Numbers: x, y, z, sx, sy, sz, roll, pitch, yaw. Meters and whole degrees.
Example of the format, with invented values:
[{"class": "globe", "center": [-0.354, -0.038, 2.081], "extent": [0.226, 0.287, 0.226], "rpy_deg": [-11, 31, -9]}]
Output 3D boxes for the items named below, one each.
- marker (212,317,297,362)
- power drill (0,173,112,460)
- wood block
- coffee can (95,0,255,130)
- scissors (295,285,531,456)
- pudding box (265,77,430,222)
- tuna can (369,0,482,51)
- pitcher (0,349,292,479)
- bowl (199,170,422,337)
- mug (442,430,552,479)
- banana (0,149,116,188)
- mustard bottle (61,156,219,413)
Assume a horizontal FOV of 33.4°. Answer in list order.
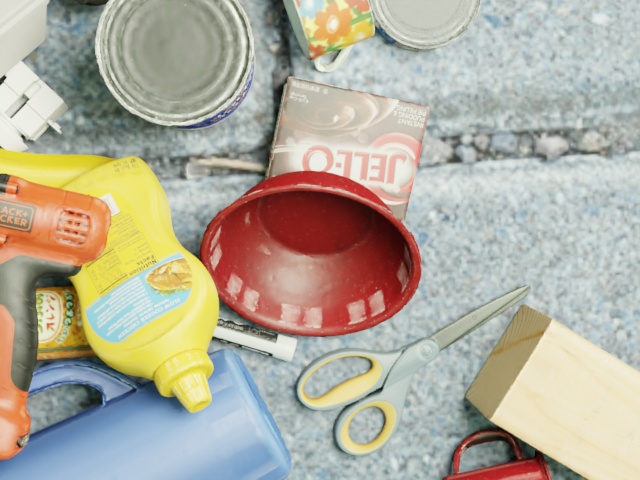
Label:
[{"class": "marker", "center": [-0.078, 0.069, 0.832], "extent": [0.121, 0.020, 0.020], "rpy_deg": [17, 94, -5]}, {"class": "power drill", "center": [-0.244, 0.042, 0.702], "extent": [0.184, 0.057, 0.188], "rpy_deg": [12, 94, -11]}, {"class": "wood block", "center": [0.229, 0.143, 0.819], "extent": [0.206, 0.091, 0.090], "rpy_deg": [31, 92, -5]}, {"class": "coffee can", "center": [-0.097, -0.130, 0.753], "extent": [0.102, 0.140, 0.103], "rpy_deg": [0, 95, -3]}, {"class": "scissors", "center": [0.082, 0.108, 0.846], "extent": [0.201, 0.016, 0.096], "rpy_deg": [-16, 97, -1]}, {"class": "pudding box", "center": [0.020, -0.069, 0.815], "extent": [0.113, 0.039, 0.090], "rpy_deg": [12, 95, -4]}, {"class": "tuna can", "center": [0.078, -0.187, 0.810], "extent": [0.086, 0.034, 0.086], "rpy_deg": [0, 95, -3]}, {"class": "pitcher", "center": [-0.153, 0.170, 0.785], "extent": [0.242, 0.145, 0.149], "rpy_deg": [-27, 140, -4]}, {"class": "bowl", "center": [-0.005, 0.001, 0.789], "extent": [0.162, 0.055, 0.162], "rpy_deg": [3, 136, 3]}, {"class": "mug", "center": [0.138, 0.205, 0.828], "extent": [0.081, 0.093, 0.117], "rpy_deg": [-12, 66, 3]}, {"class": "banana", "center": [-0.226, -0.056, 0.759], "extent": [0.070, 0.197, 0.037], "rpy_deg": [-31, 60, 28]}, {"class": "mustard bottle", "center": [-0.126, 0.038, 0.755], "extent": [0.096, 0.058, 0.192], "rpy_deg": [-31, 65, -2]}]
